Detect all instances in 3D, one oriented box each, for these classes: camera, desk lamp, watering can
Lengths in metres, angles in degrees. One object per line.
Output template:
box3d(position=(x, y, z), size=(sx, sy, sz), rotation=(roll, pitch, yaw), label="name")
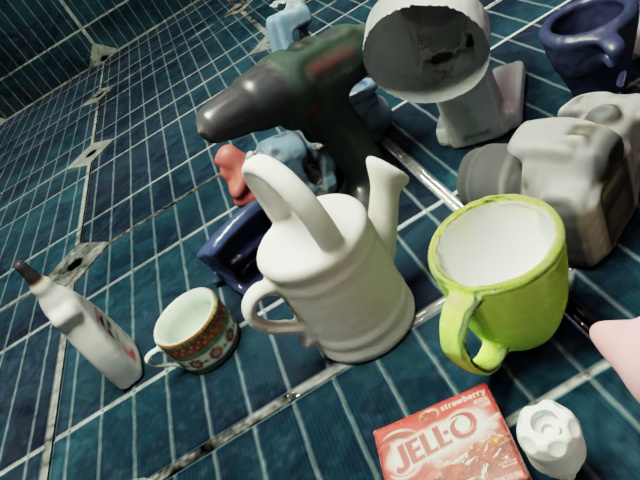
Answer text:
box3d(position=(0.195, -0.066, 0.494), size=(0.136, 0.101, 0.143), rotation=(12, 54, 46), label="camera")
box3d(position=(0.137, -0.204, 0.613), size=(0.117, 0.214, 0.203), rotation=(-10, 40, 30), label="desk lamp")
box3d(position=(0.003, 0.001, 0.479), size=(0.100, 0.195, 0.173), rotation=(5, 49, 42), label="watering can")

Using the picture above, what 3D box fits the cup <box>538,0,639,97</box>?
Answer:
box3d(position=(0.281, -0.180, 0.575), size=(0.091, 0.095, 0.117), rotation=(-22, 35, 14), label="cup")

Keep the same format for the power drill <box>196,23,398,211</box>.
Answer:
box3d(position=(0.002, -0.113, 0.610), size=(0.075, 0.209, 0.230), rotation=(14, 55, 47), label="power drill")

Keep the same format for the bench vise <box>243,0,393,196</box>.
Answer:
box3d(position=(-0.014, -0.164, 0.677), size=(0.121, 0.220, 0.208), rotation=(2, 47, 40), label="bench vise")

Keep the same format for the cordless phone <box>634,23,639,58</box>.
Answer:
box3d(position=(0.351, -0.251, 0.527), size=(0.094, 0.185, 0.147), rotation=(-32, 34, 1), label="cordless phone")

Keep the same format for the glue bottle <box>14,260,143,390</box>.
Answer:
box3d(position=(-0.254, 0.083, 0.599), size=(0.037, 0.174, 0.078), rotation=(-39, 35, -10), label="glue bottle")

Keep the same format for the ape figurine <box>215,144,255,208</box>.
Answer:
box3d(position=(-0.107, -0.090, 0.772), size=(0.076, 0.092, 0.078), rotation=(-12, 39, 27), label="ape figurine")

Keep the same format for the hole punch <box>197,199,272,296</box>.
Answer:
box3d(position=(-0.088, -0.003, 0.649), size=(0.109, 0.091, 0.100), rotation=(-45, 36, -18), label="hole punch")

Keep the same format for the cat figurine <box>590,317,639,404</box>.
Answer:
box3d(position=(0.205, 0.082, 0.286), size=(0.067, 0.118, 0.127), rotation=(-36, 34, -5), label="cat figurine")
